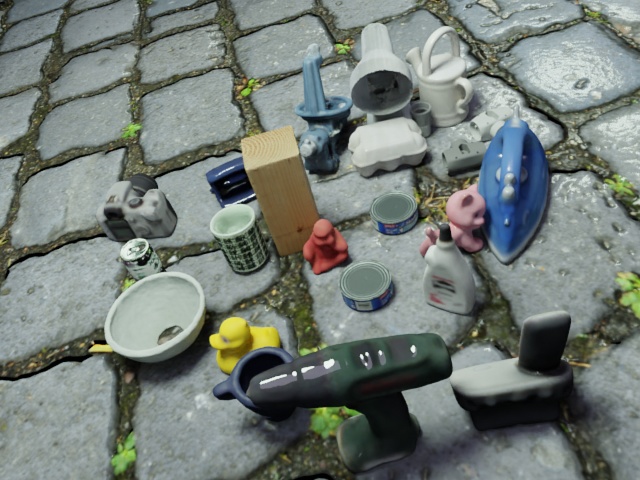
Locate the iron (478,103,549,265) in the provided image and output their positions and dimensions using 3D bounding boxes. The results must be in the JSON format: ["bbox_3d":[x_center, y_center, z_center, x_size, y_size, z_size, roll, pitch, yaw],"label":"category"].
[{"bbox_3d":[0.316,-0.101,0.945,0.118,0.258,0.142,3,-42,19],"label":"iron"}]

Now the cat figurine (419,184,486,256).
[{"bbox_3d":[0.218,-0.030,0.921,0.128,0.118,0.067,-31,46,-14],"label":"cat figurine"}]

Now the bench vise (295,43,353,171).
[{"bbox_3d":[0.006,-0.259,1.137,0.121,0.207,0.220,-11,-45,7],"label":"bench vise"}]

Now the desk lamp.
[{"bbox_3d":[0.125,-0.310,1.155,0.117,0.203,0.214,-8,-45,9],"label":"desk lamp"}]

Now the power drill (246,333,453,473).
[{"bbox_3d":[0.048,0.194,0.686,0.229,0.209,0.075,-19,44,-2],"label":"power drill"}]

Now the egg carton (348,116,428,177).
[{"bbox_3d":[0.132,-0.186,1.135,0.150,0.107,0.069,-14,-46,3],"label":"egg carton"}]

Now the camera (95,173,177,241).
[{"bbox_3d":[-0.364,-0.080,1.155,0.143,0.137,0.101,-4,-44,13],"label":"camera"}]

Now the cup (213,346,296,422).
[{"bbox_3d":[-0.079,0.212,0.788,0.117,0.095,0.091,-17,44,0],"label":"cup"}]

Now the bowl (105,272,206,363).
[{"bbox_3d":[-0.255,0.136,0.929,0.167,0.167,0.075,0,-43,17],"label":"bowl"}]

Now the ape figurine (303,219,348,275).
[{"bbox_3d":[0.009,0.003,0.969,0.077,0.076,0.092,8,-41,23],"label":"ape figurine"}]

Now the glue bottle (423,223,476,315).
[{"bbox_3d":[0.183,0.038,0.825,0.078,0.037,0.173,12,-39,26],"label":"glue bottle"}]

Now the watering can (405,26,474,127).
[{"bbox_3d":[0.241,-0.338,1.163,0.172,0.194,0.101,19,54,31],"label":"watering can"}]

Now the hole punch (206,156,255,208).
[{"bbox_3d":[-0.179,-0.132,1.158,0.109,0.091,0.101,-24,45,-8],"label":"hole punch"}]

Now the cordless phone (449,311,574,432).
[{"bbox_3d":[0.231,0.146,0.696,0.147,0.094,0.185,-14,-46,3],"label":"cordless phone"}]

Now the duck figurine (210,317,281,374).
[{"bbox_3d":[-0.116,0.150,0.866,0.104,0.086,0.077,-18,44,-1],"label":"duck figurine"}]
